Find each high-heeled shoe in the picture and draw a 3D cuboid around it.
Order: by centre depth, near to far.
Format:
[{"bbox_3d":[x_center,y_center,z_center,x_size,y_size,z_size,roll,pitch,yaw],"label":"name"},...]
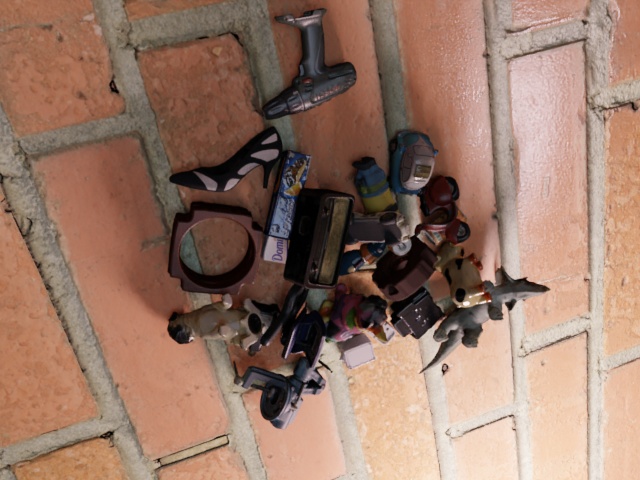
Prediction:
[{"bbox_3d":[-0.203,-0.183,1.185,0.249,0.086,0.145,-1,106,-22],"label":"high-heeled shoe"}]

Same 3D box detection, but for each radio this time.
[{"bbox_3d":[-0.003,-0.004,1.235,0.131,0.073,0.229,5,98,-53],"label":"radio"}]

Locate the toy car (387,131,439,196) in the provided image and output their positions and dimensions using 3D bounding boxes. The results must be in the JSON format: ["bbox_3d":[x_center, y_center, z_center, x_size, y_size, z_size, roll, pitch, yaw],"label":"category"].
[{"bbox_3d":[0.227,-0.181,1.307,0.109,0.103,0.161,6,104,-18],"label":"toy car"}]

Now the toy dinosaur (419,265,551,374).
[{"bbox_3d":[0.428,0.212,1.489,0.405,0.192,0.131,-43,74,18],"label":"toy dinosaur"}]

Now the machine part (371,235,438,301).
[{"bbox_3d":[0.209,0.069,1.352,0.179,0.179,0.056,-45,112,1],"label":"machine part"}]

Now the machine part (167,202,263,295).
[{"bbox_3d":[-0.241,0.019,1.237,0.201,0.087,0.201,6,105,-19],"label":"machine part"}]

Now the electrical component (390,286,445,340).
[{"bbox_3d":[0.259,0.203,1.471,0.134,0.058,0.114,-40,113,-1],"label":"electrical component"}]

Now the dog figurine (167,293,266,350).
[{"bbox_3d":[-0.248,0.209,1.287,0.191,0.121,0.172,-18,137,35],"label":"dog figurine"}]

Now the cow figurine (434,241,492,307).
[{"bbox_3d":[0.359,0.087,1.401,0.127,0.195,0.085,-23,140,20],"label":"cow figurine"}]

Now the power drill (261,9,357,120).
[{"bbox_3d":[-0.039,-0.385,1.167,0.232,0.086,0.207,-18,109,-13],"label":"power drill"}]

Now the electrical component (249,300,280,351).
[{"bbox_3d":[-0.150,0.217,1.353,0.075,0.048,0.119,9,105,-19],"label":"electrical component"}]

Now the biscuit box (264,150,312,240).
[{"bbox_3d":[-0.076,-0.102,1.235,0.059,0.063,0.202,13,90,-18],"label":"biscuit box"}]

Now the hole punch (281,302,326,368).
[{"bbox_3d":[-0.031,0.243,1.346,0.092,0.116,0.142,17,114,6],"label":"hole punch"}]

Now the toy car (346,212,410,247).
[{"bbox_3d":[0.122,-0.029,1.289,0.056,0.202,0.073,-46,127,-45],"label":"toy car"}]

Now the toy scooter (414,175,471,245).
[{"bbox_3d":[0.293,-0.071,1.356,0.135,0.075,0.184,-12,77,-2],"label":"toy scooter"}]

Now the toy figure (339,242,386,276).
[{"bbox_3d":[0.102,0.040,1.344,0.154,0.064,0.057,-26,161,19],"label":"toy figure"}]

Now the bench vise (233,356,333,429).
[{"bbox_3d":[-0.105,0.369,1.380,0.240,0.129,0.223,27,99,-31],"label":"bench vise"}]

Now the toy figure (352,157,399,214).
[{"bbox_3d":[0.135,-0.111,1.308,0.082,0.089,0.180,-22,116,-4],"label":"toy figure"}]

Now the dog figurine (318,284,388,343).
[{"bbox_3d":[0.084,0.204,1.330,0.108,0.219,0.191,35,94,-21],"label":"dog figurine"}]
